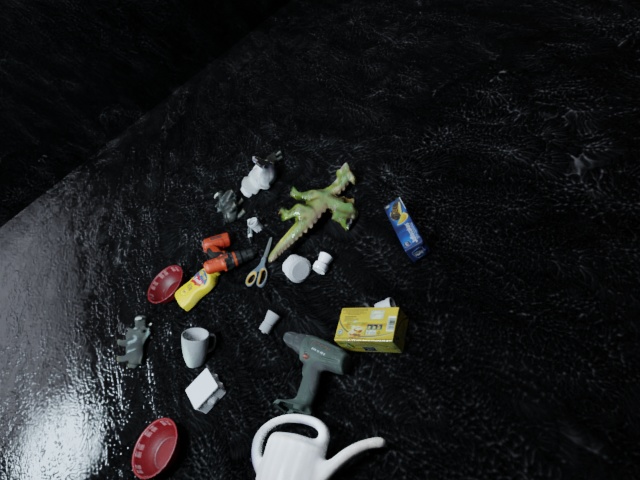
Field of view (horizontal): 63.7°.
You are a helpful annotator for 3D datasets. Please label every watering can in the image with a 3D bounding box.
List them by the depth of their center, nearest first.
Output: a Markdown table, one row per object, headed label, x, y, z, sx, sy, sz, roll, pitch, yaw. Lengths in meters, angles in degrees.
| label | x | y | z | sx | sy | sz | roll | pitch | yaw |
| --- | --- | --- | --- | --- | --- | --- | --- | --- | --- |
| watering can | -0.029 | 0.509 | 1.150 | 0.346 | 0.102 | 0.229 | -5 | 52 | 35 |

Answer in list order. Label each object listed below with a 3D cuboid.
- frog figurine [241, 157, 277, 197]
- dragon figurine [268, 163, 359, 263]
| label | x | y | z | sx | sy | sz | roll | pitch | yaw |
| --- | --- | --- | --- | --- | --- | --- | --- | --- | --- |
| frog figurine | -0.239 | -0.234 | 2.018 | 0.139 | 0.123 | 0.157 | 38 | 117 | 41 |
| dragon figurine | 0.005 | -0.085 | 1.682 | 0.243 | 0.120 | 0.418 | 5 | 58 | 30 |
